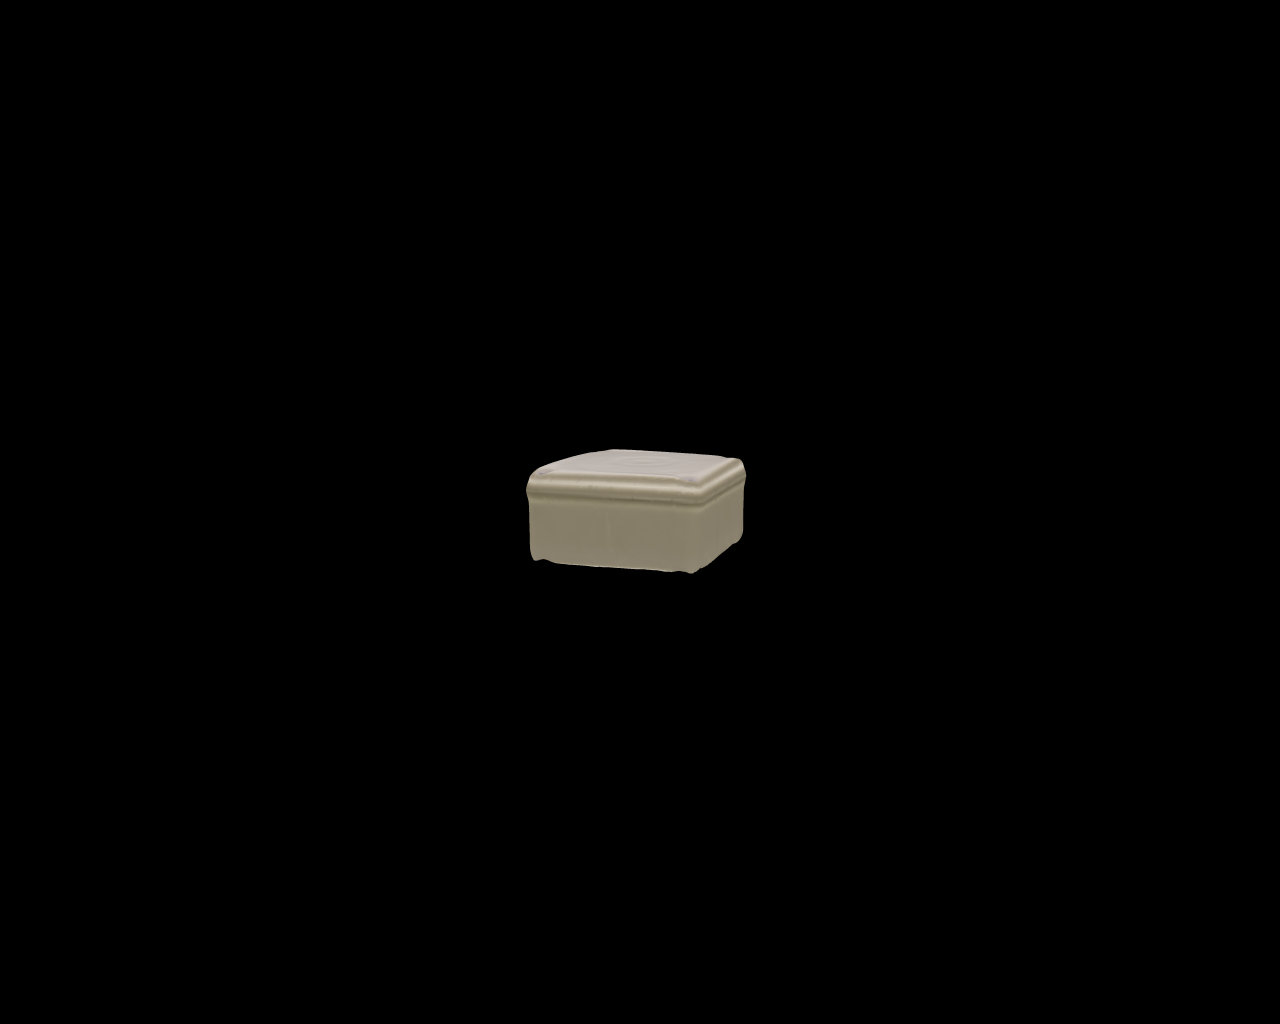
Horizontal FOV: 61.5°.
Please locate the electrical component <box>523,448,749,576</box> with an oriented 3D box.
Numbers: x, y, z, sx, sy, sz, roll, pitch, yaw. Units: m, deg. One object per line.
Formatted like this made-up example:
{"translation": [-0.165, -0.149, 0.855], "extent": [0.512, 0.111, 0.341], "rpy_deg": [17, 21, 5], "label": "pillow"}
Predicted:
{"translation": [0.001, -0.003, 0.650], "extent": [0.109, 0.056, 0.109], "rpy_deg": [4, 12, 20], "label": "electrical component"}
